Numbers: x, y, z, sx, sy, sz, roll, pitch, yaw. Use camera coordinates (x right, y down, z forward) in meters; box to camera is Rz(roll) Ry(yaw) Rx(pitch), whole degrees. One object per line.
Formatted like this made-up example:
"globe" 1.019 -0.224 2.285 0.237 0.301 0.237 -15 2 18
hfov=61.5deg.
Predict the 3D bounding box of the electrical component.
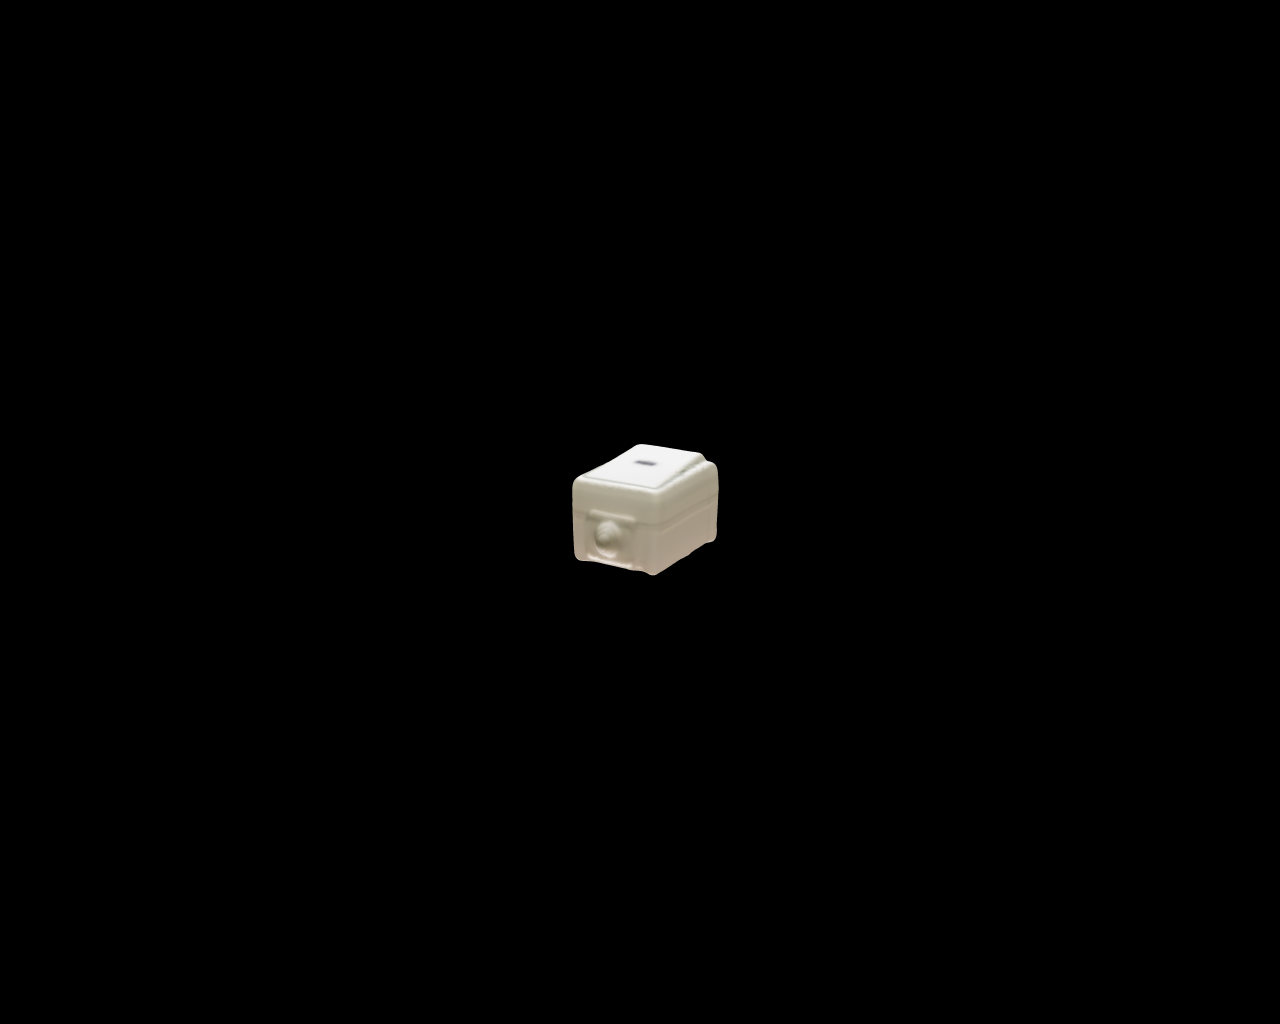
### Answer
"electrical component" 0.001 -0.003 0.650 0.062 0.061 0.096 11 21 30
